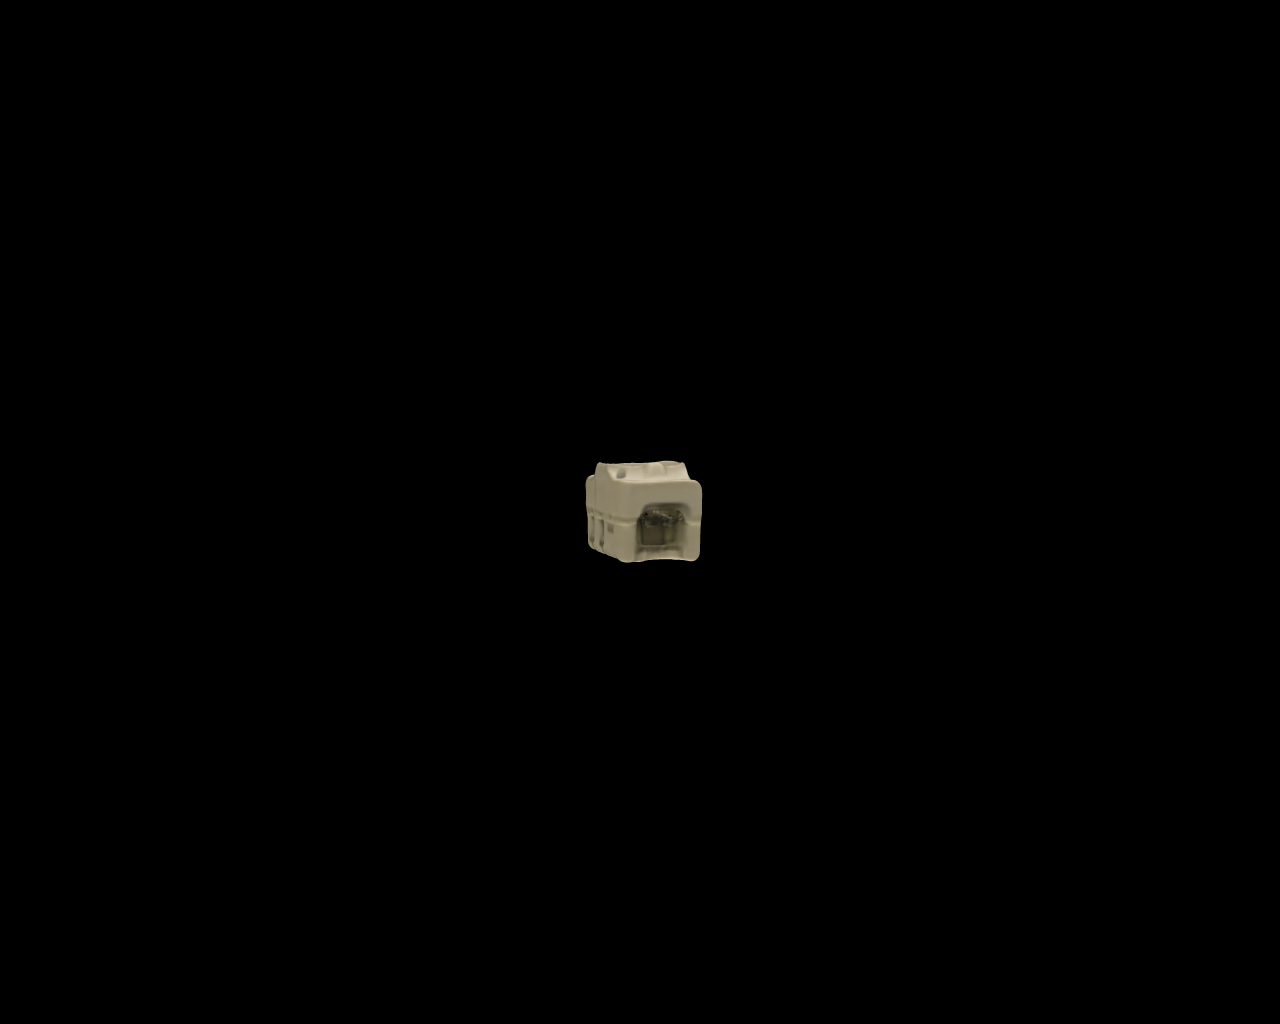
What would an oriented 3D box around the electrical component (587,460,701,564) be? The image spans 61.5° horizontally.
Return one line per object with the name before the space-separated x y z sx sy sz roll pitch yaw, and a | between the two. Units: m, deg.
electrical component | 0.001 -0.003 0.650 0.050 0.055 0.089 -1 5 -15
